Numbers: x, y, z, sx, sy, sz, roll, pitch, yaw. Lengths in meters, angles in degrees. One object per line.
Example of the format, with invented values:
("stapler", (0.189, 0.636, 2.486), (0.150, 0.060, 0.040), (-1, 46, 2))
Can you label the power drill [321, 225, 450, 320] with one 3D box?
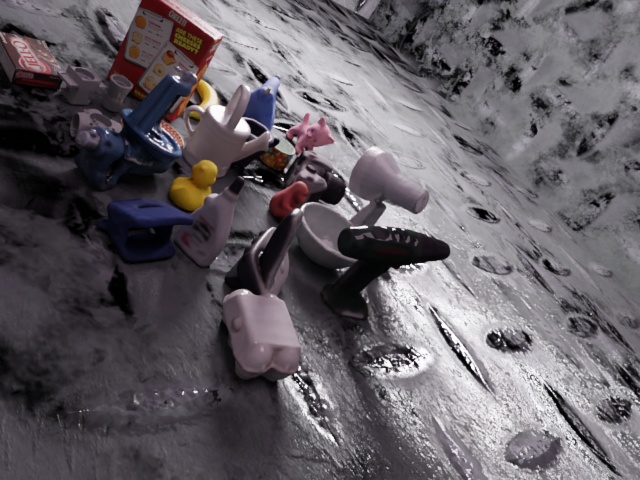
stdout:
("power drill", (0.109, 0.055, 1.082), (0.230, 0.208, 0.075), (16, 35, -35))

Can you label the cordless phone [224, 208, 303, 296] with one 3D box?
("cordless phone", (-0.067, 0.011, 0.966), (0.094, 0.185, 0.147), (35, 28, -6))

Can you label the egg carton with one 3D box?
("egg carton", (-0.093, 0.142, 0.868), (0.108, 0.069, 0.150), (14, 37, -38))

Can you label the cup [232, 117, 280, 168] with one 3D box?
("cup", (-0.154, -0.208, 1.276), (0.118, 0.095, 0.091), (7, 42, -44))

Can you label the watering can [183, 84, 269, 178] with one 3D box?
("watering can", (-0.185, -0.228, 1.164), (0.173, 0.194, 0.100), (11, 39, -41))

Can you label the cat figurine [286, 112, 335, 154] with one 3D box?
("cat figurine", (-0.019, -0.284, 1.518), (0.067, 0.117, 0.127), (8, 41, -44))

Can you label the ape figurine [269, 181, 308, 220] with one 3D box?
("ape figurine", (-0.059, -0.084, 1.210), (0.076, 0.092, 0.078), (41, 28, 5))

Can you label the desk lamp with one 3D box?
("desk lamp", (0.135, -0.074, 1.293), (0.203, 0.213, 0.118), (51, 31, 21))

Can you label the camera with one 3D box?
("camera", (-0.002, -0.135, 1.341), (0.137, 0.100, 0.143), (27, 31, -21))

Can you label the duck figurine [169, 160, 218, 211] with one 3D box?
("duck figurine", (-0.225, -0.108, 1.058), (0.077, 0.086, 0.105), (39, 28, 1))

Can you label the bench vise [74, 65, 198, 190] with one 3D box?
("bench vise", (-0.290, -0.181, 0.948), (0.121, 0.219, 0.207), (37, 28, -2))

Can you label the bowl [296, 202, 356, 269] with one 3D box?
("bowl", (0.011, 0.004, 1.182), (0.168, 0.074, 0.167), (29, 30, -18))

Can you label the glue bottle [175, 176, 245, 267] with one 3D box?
("glue bottle", (-0.169, -0.038, 0.930), (0.078, 0.173, 0.037), (41, 28, 5))

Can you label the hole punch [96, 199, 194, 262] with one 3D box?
("hole punch", (-0.270, -0.031, 0.889), (0.101, 0.091, 0.109), (50, 30, 20))

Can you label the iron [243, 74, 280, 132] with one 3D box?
("iron", (-0.143, -0.362, 1.461), (0.119, 0.141, 0.258), (32, 29, -12))
